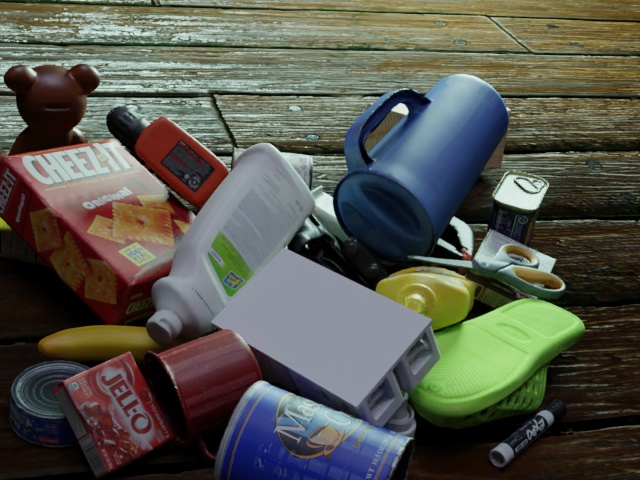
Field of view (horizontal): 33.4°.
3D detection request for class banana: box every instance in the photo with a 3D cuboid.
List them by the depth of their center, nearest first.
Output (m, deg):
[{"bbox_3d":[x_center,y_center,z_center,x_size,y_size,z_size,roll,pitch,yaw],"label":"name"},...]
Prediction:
[{"bbox_3d":[-0.169,0.106,1.031,0.197,0.037,0.070,9,7,-9],"label":"banana"}]

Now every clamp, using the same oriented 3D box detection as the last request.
[{"bbox_3d":[-0.008,0.002,1.223,0.039,0.120,0.172,-43,36,3],"label":"clamp"},{"bbox_3d":[0.121,-0.024,1.343,0.164,0.036,0.210,0,32,-21],"label":"clamp"}]

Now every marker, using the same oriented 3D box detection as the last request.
[{"bbox_3d":[0.203,0.185,1.030,0.020,0.020,0.120,29,36,31],"label":"marker"}]

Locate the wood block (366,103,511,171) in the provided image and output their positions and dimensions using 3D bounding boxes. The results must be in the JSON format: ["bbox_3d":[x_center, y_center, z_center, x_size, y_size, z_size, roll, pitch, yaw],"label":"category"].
[{"bbox_3d":[0.159,-0.141,1.463,0.205,0.090,0.091,-11,25,-43],"label":"wood block"}]

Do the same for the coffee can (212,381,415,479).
[{"bbox_3d":[-0.004,0.189,0.887,0.140,0.103,0.102,18,32,16],"label":"coffee can"}]

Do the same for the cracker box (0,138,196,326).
[{"bbox_3d":[-0.220,-0.014,1.135,0.214,0.072,0.163,42,32,21],"label":"cracker box"}]

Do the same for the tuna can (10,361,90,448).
[{"bbox_3d":[-0.236,0.147,0.965,0.086,0.034,0.086,6,30,-4],"label":"tuna can"}]

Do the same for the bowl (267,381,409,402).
[{"bbox_3d":[0.023,0.110,1.076,0.162,0.055,0.162,6,31,-4],"label":"bowl"}]

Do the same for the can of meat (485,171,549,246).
[{"bbox_3d":[0.243,-0.027,1.334,0.057,0.084,0.102,18,31,15],"label":"can of meat"}]

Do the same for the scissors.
[{"bbox_3d":[0.180,0.021,1.190,0.201,0.016,0.096,17,29,-15],"label":"scissors"}]

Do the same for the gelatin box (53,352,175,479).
[{"bbox_3d":[-0.179,0.151,0.931,0.073,0.030,0.089,-23,82,-42],"label":"gelatin box"}]

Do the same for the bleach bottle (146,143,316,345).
[{"bbox_3d":[-0.100,0.009,1.082,0.102,0.068,0.250,50,46,-13],"label":"bleach bottle"}]

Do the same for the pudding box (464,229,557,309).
[{"bbox_3d":[0.220,0.041,1.250,0.090,0.039,0.113,26,31,11],"label":"pudding box"}]

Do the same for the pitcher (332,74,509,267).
[{"bbox_3d":[0.124,-0.101,1.266,0.145,0.149,0.242,29,52,13],"label":"pitcher"}]

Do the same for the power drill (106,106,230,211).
[{"bbox_3d":[-0.174,-0.097,1.238,0.184,0.057,0.188,39,-4,-7],"label":"power drill"}]

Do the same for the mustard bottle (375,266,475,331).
[{"bbox_3d":[0.107,0.061,1.101,0.096,0.058,0.191,8,3,11],"label":"mustard bottle"}]

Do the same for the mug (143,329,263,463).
[{"bbox_3d":[-0.098,0.141,0.957,0.081,0.093,0.117,-20,80,-25],"label":"mug"}]

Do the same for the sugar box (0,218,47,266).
[{"bbox_3d":[-0.328,-0.016,1.206,0.176,0.048,0.093,9,31,2],"label":"sugar box"}]

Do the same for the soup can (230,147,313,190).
[{"bbox_3d":[-0.064,-0.080,1.360,0.102,0.068,0.068,5,31,-7],"label":"soup can"}]
